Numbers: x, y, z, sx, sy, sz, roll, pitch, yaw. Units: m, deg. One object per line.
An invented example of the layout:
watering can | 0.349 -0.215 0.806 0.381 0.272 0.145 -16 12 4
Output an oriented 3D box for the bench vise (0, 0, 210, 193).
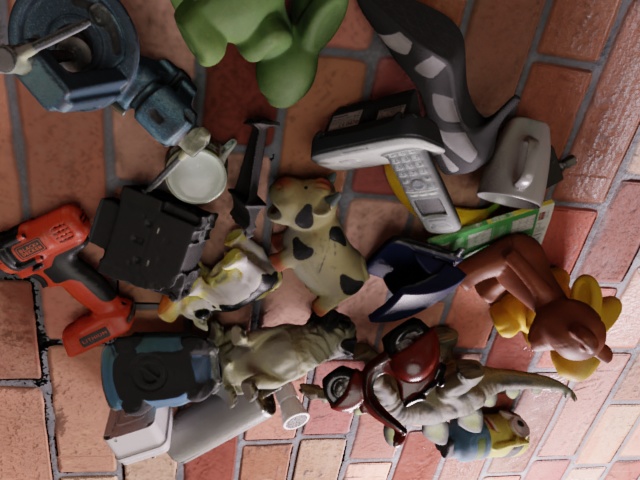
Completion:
bench vise | -0.205 -0.149 0.498 0.129 0.241 0.223 -30 105 11

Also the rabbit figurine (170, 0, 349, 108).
rabbit figurine | -0.054 -0.223 0.564 0.159 0.121 0.170 -37 138 3

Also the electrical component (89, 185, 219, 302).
electrical component | -0.206 -0.002 0.648 0.134 0.058 0.114 20 97 6

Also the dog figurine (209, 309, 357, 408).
dog figurine | -0.058 0.162 0.794 0.190 0.172 0.121 -7 91 -37

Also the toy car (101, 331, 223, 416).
toy car | -0.214 0.173 0.752 0.162 0.103 0.109 -9 93 0

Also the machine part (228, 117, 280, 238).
machine part | -0.082 -0.079 0.646 0.039 0.084 0.138 7 109 -21

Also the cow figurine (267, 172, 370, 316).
cow figurine | -0.001 -0.002 0.702 0.127 0.085 0.194 -30 119 14

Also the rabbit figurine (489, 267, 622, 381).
rabbit figurine | 0.365 0.129 0.798 0.122 0.173 0.162 36 112 -23

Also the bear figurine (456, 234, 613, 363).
bear figurine | 0.288 0.092 0.727 0.132 0.196 0.120 -37 144 24

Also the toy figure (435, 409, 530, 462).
toy figure | 0.293 0.356 0.972 0.180 0.082 0.089 -4 140 -17

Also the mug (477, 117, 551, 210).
mug | 0.250 -0.101 0.676 0.081 0.109 0.107 13 86 12

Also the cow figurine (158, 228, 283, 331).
cow figurine | -0.136 0.067 0.724 0.167 0.068 0.098 -35 124 20

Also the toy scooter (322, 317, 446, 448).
toy scooter | 0.106 0.203 0.747 0.184 0.075 0.135 -35 81 -2

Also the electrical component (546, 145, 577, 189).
electrical component | 0.304 -0.101 0.737 0.094 0.021 0.063 -28 121 6

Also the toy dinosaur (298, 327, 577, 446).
toy dinosaur | 0.201 0.243 0.878 0.472 0.105 0.198 -3 129 2

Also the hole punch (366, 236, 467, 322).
hole punch | 0.129 0.063 0.737 0.116 0.092 0.142 12 145 -15

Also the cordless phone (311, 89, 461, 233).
cordless phone | 0.088 -0.076 0.653 0.147 0.089 0.184 -6 133 34

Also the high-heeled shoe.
high-heeled shoe | 0.121 -0.179 0.647 0.249 0.086 0.145 35 141 -8

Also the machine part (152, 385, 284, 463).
machine part | -0.158 0.277 0.840 0.243 0.079 0.079 -31 121 8
